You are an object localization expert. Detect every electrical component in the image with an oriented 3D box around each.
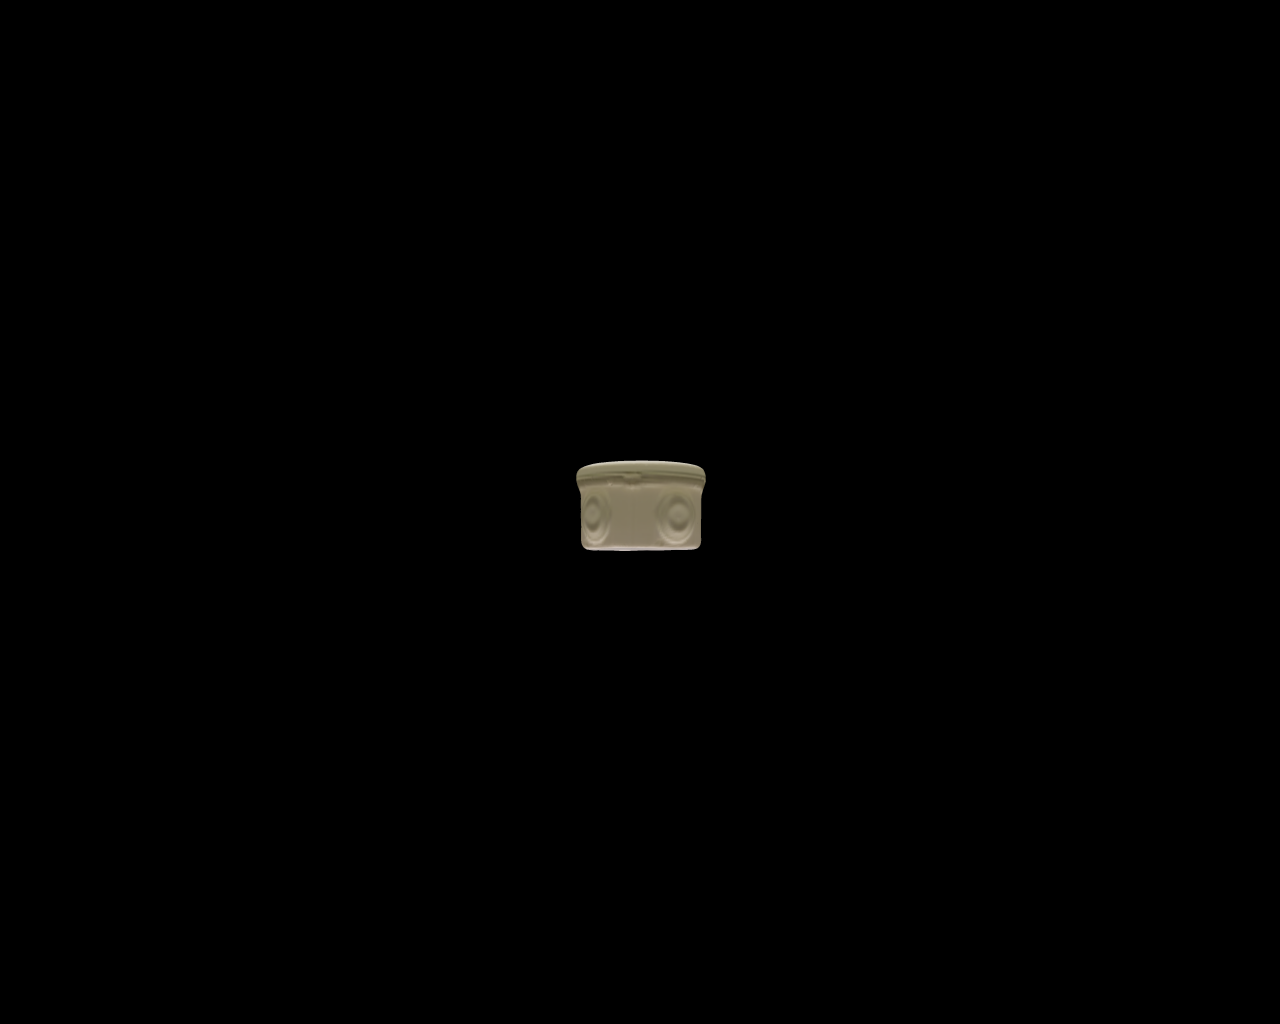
[{"bbox_3d":[0.001,-0.003,0.650,0.080,0.051,0.080,0,-4,0],"label":"electrical component"}]
